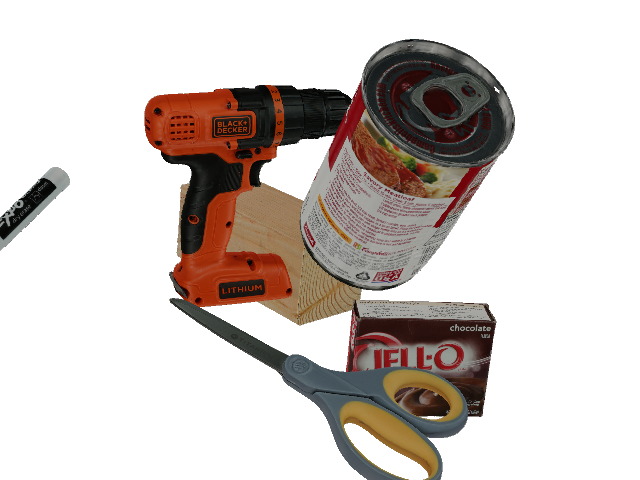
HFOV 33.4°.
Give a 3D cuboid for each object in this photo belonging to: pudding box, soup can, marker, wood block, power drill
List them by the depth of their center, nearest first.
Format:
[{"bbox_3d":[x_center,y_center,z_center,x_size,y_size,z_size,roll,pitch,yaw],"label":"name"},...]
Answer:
[{"bbox_3d":[0.036,-0.031,0.481,0.068,0.068,0.102,0,-33,-20],"label":"soup can"},{"bbox_3d":[-0.231,-0.013,0.800,0.020,0.020,0.121,0,39,37],"label":"marker"},{"bbox_3d":[0.078,0.095,0.857,0.113,0.090,0.039,0,26,-7],"label":"pudding box"},{"bbox_3d":[-0.059,-0.041,0.921,0.184,0.188,0.057,-5,21,-19],"label":"power drill"},{"bbox_3d":[-0.056,0.005,1.140,0.090,0.090,0.206,-13,28,-41],"label":"wood block"}]

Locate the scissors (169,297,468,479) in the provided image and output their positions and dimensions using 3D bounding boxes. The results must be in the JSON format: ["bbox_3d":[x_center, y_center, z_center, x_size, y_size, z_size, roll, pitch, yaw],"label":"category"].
[{"bbox_3d":[0.006,0.076,0.650,0.096,0.016,0.202,-27,54,-36],"label":"scissors"}]
